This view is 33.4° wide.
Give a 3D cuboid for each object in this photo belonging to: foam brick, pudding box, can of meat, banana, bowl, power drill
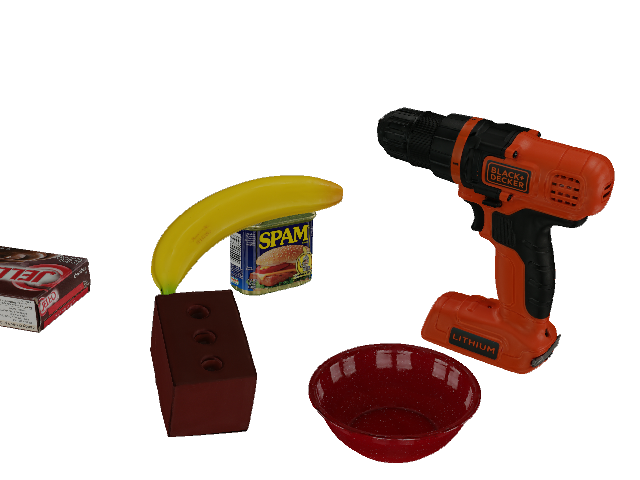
[{"bbox_3d":[-0.076,0.077,0.676,0.053,0.051,0.078,-3,43,-19],"label":"foam brick"},{"bbox_3d":[-0.276,0.041,0.951,0.114,0.039,0.090,5,22,17],"label":"pudding box"},{"bbox_3d":[-0.056,0.010,1.221,0.101,0.084,0.058,-12,22,-36],"label":"can of meat"},{"bbox_3d":[-0.072,-0.012,0.896,0.197,0.069,0.037,-35,-7,-25],"label":"banana"},{"bbox_3d":[0.069,0.161,1.010,0.162,0.055,0.162,-1,26,0],"label":"bowl"},{"bbox_3d":[0.121,-0.002,0.814,0.185,0.188,0.057,20,35,30],"label":"power drill"}]
